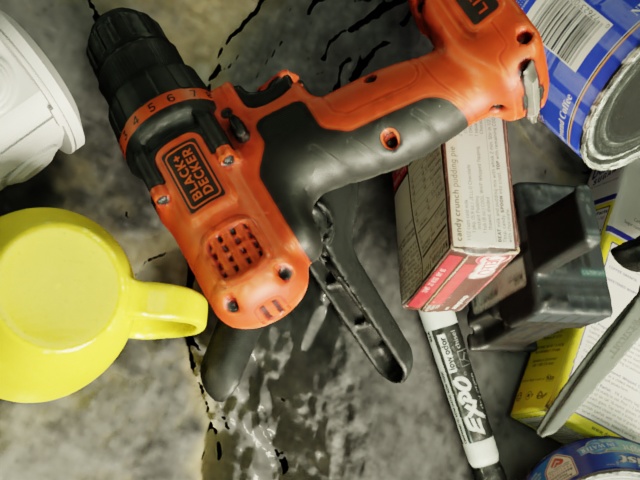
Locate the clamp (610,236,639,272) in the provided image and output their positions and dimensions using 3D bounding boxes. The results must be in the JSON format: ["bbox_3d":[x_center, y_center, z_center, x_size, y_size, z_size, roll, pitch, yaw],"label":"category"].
[{"bbox_3d":[0.259,-0.026,0.613,0.209,0.036,0.164,28,79,-21],"label":"clamp"}]

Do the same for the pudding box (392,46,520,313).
[{"bbox_3d":[0.066,-0.029,0.545,0.039,0.090,0.113,1,69,-12],"label":"pudding box"}]

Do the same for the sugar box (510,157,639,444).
[{"bbox_3d":[0.181,0.038,0.613,0.093,0.048,0.176,29,68,-15],"label":"sugar box"}]

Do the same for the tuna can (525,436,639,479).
[{"bbox_3d":[0.149,0.146,0.563,0.086,0.034,0.086,-1,116,-2],"label":"tuna can"}]

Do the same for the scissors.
[{"bbox_3d":[0.194,0.027,0.543,0.096,0.016,0.202,24,90,13],"label":"scissors"}]

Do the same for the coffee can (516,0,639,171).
[{"bbox_3d":[0.128,-0.119,0.555,0.102,0.103,0.140,-27,58,-23],"label":"coffee can"}]

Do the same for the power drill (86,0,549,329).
[{"bbox_3d":[-0.005,-0.074,0.497,0.187,0.057,0.184,-32,66,2],"label":"power drill"}]

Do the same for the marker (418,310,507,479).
[{"bbox_3d":[0.080,0.090,0.577,0.020,0.020,0.121,-16,87,-23],"label":"marker"}]

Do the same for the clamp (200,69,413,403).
[{"bbox_3d":[-0.004,0.001,0.551,0.120,0.039,0.171,11,75,-37],"label":"clamp"}]
